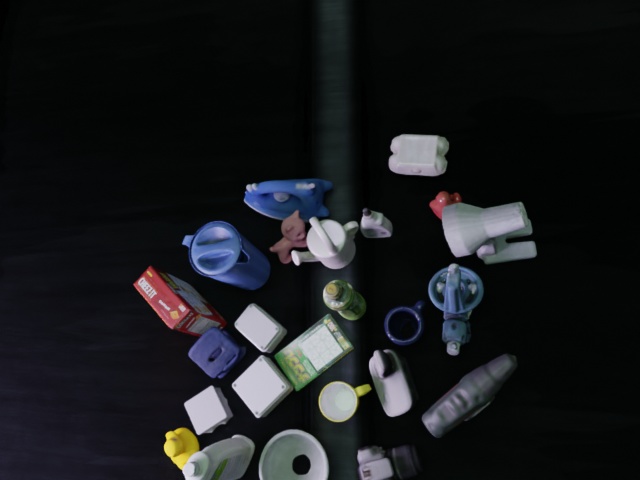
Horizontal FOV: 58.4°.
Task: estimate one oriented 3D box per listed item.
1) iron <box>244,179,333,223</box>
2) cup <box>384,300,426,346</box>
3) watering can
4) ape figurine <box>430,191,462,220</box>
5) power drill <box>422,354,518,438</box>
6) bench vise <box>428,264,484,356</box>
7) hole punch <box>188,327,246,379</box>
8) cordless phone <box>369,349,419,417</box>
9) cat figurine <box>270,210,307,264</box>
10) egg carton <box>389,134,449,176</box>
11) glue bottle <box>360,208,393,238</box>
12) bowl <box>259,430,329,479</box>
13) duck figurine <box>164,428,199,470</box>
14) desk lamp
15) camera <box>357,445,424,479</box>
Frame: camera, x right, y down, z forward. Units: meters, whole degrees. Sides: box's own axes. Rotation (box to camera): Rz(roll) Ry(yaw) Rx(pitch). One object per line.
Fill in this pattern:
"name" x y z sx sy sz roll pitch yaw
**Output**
"iron" -0.104 -0.122 1.502 0.257 0.142 0.119 2 74 16
"cup" 0.210 0.195 1.345 0.091 0.095 0.118 36 86 22
"watering can" 0.014 0.007 1.402 0.100 0.194 0.173 36 86 22
"ape figurine" 0.307 -0.091 1.405 0.077 0.092 0.076 1 74 16
"power drill" 0.320 0.327 1.214 0.229 0.209 0.075 -41 67 1
"bench vise" 0.310 0.141 1.266 0.121 0.220 0.207 -16 70 11
"hole punch" -0.259 0.285 1.451 0.101 0.091 0.109 42 88 22
"cordless phone" 0.154 0.315 1.276 0.094 0.185 0.147 -25 69 7
"cat figurine" -0.080 -0.011 1.475 0.128 0.118 0.067 -45 68 -1
"egg carton" 0.253 -0.217 1.470 0.150 0.069 0.107 4 75 17
"glue bottle" 0.129 -0.046 1.398 0.078 0.173 0.037 -2 73 15
"bowl" -0.052 0.527 1.330 0.167 0.075 0.167 -4 73 14
"duck figurine" -0.348 0.516 1.409 0.077 0.086 0.104 -28 68 6
"desk lamp" 0.385 -0.022 1.297 0.203 0.214 0.118 -10 71 13
"camera" 0.160 0.516 1.260 0.136 0.101 0.143 -20 70 9
